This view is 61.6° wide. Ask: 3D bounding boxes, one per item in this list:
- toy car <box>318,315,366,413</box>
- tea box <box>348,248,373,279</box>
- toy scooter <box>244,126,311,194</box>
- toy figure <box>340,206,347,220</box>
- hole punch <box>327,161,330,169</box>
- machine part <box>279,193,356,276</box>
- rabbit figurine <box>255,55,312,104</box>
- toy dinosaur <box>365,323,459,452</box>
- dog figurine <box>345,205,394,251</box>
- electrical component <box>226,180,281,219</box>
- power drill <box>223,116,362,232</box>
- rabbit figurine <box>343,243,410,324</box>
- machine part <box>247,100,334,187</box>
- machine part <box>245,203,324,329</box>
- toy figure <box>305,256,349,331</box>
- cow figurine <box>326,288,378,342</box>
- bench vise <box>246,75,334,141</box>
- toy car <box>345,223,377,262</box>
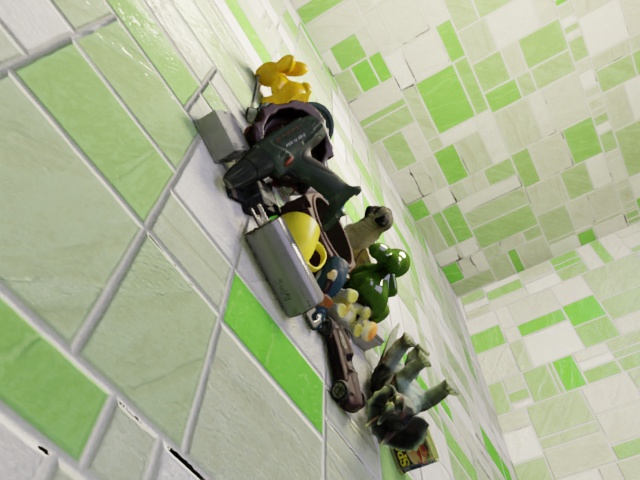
[{"bbox_3d":[0.045,0.235,1.047,0.089,0.053,0.202,42,28,-47],"label":"toy car"},{"bbox_3d":[0.110,0.099,1.358,0.169,0.068,0.098,66,6,-67],"label":"tea box"},{"bbox_3d":[-0.099,-0.166,1.162,0.184,0.075,0.135,46,-11,-9],"label":"toy scooter"},{"bbox_3d":[0.035,-0.101,1.470,0.180,0.089,0.082,-73,142,-71],"label":"toy figure"},{"bbox_3d":[-0.039,-0.178,1.375,0.116,0.092,0.142,-13,-85,69],"label":"hole punch"},{"bbox_3d":[-0.002,-0.004,1.209,0.201,0.087,0.201,63,16,1],"label":"machine part"},{"bbox_3d":[-0.110,-0.427,1.462,0.173,0.162,0.122,51,22,24],"label":"rabbit figurine"},{"bbox_3d":[0.165,0.310,1.157,0.131,0.192,0.405,48,3,-6],"label":"toy dinosaur"},{"bbox_3d":[0.122,-0.003,1.412,0.172,0.191,0.121,31,36,-65],"label":"dog figurine"},{"bbox_3d":[-0.127,-0.087,1.012,0.119,0.048,0.075,35,32,-63],"label":"electrical component"},{"bbox_3d":[-0.038,-0.111,0.997,0.207,0.086,0.232,41,62,-1],"label":"power drill"},{"bbox_3d":[0.135,0.071,1.206,0.121,0.170,0.158,33,-28,26],"label":"rabbit figurine"},{"bbox_3d":[-0.060,-0.191,1.076,0.179,0.056,0.179,6,75,-25],"label":"machine part"},{"bbox_3d":[-0.063,0.048,0.952,0.243,0.079,0.079,64,16,-5],"label":"machine part"},{"bbox_3d":[0.008,0.106,1.058,0.154,0.058,0.064,-62,143,-25],"label":"toy figure"},{"bbox_3d":[0.057,0.161,1.160,0.068,0.098,0.167,-55,133,-20],"label":"cow figurine"},{"bbox_3d":[-0.053,-0.270,1.244,0.223,0.128,0.241,20,12,-27],"label":"bench vise"},{"bbox_3d":[0.116,0.044,1.527,0.056,0.073,0.202,24,42,-66],"label":"toy car"}]
